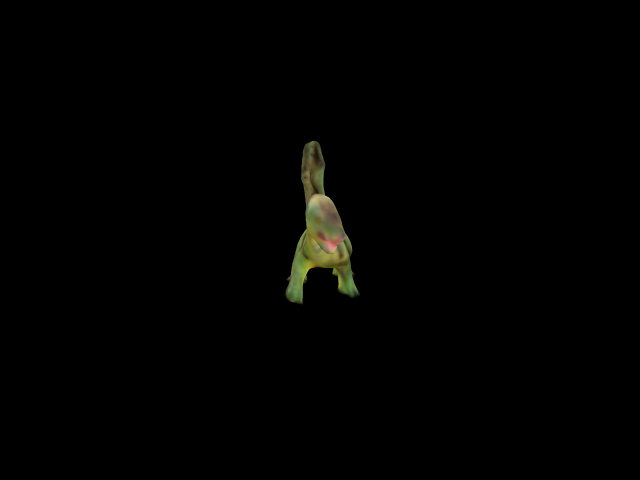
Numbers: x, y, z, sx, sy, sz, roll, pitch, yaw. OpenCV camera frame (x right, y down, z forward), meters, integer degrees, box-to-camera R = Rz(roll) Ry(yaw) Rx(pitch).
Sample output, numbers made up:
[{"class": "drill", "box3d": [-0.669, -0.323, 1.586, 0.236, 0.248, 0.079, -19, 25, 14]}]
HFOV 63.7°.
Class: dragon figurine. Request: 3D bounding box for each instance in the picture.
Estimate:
[{"class": "dragon figurine", "box3d": [0.003, -0.043, 0.850, 0.122, 0.239, 0.416, -1, 18, -3]}]
